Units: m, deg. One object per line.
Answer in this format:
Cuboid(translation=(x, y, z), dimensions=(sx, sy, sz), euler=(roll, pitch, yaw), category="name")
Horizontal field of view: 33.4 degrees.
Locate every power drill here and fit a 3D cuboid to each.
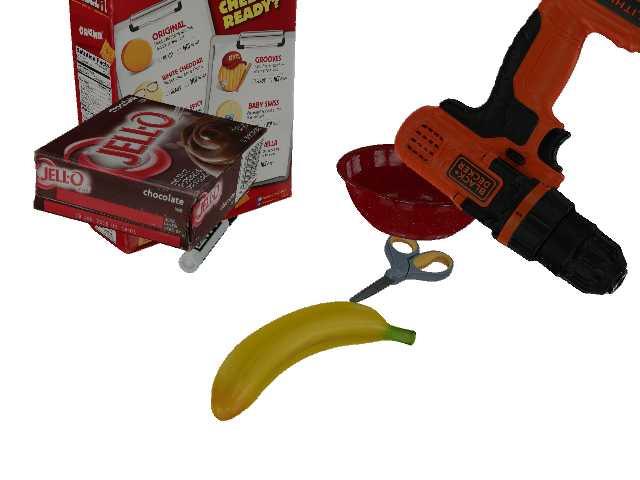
Cuboid(translation=(0.166, -0.080, 0.712), dimensions=(0.184, 0.188, 0.057), euler=(38, 13, 14), category="power drill")

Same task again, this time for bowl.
Cuboid(translation=(0.094, -0.043, 1.049), dimensions=(0.162, 0.055, 0.162), euler=(4, 24, -2), category="bowl")

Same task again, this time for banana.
Cuboid(translation=(-0.017, 0.082, 0.810), dimensions=(0.197, 0.037, 0.070), euler=(-19, 27, -38), category="banana")

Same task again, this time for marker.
Cuboid(translation=(-0.107, -0.004, 1.037), dimensions=(0.020, 0.020, 0.121), euler=(0, 26, 17), category="marker")

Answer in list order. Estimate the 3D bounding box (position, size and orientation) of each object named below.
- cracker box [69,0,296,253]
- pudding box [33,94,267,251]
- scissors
Cuboid(translation=(-0.101, -0.116, 0.808), dimensions=(0.163, 0.214, 0.072), euler=(-21, 36, -36), category="cracker box")
Cuboid(translation=(-0.090, -0.040, 0.581), dimensions=(0.090, 0.039, 0.113), euler=(16, 24, 10), category="pudding box")
Cuboid(translation=(0.078, 0.030, 1.270), dimensions=(0.201, 0.016, 0.096), euler=(-10, 41, -42), category="scissors")
